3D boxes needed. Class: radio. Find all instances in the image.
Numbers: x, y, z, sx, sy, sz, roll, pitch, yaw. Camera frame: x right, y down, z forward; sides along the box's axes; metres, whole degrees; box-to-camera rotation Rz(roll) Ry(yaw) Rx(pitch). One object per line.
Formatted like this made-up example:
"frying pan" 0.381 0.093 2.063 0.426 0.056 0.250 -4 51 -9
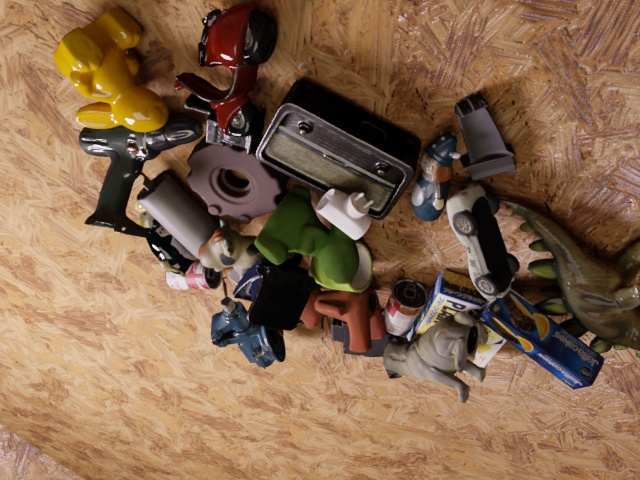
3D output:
"radio" 0.031 -0.135 0.819 0.229 0.073 0.131 25 139 -9

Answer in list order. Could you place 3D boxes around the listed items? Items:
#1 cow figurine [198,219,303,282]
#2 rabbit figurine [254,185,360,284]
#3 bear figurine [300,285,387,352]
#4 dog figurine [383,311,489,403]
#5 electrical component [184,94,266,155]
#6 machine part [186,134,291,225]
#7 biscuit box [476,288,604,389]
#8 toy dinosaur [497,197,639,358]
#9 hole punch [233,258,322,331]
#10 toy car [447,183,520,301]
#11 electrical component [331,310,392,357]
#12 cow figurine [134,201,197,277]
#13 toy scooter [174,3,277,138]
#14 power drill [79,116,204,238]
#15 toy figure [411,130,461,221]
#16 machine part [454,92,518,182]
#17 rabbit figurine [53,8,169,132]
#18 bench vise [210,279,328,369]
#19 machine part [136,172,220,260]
"cow figurine" -0.126 0.026 0.998 0.195 0.086 0.127 -1 132 -15
"rabbit figurine" -0.002 -0.003 0.907 0.170 0.159 0.121 35 173 -1
"bear figurine" 0.017 0.145 1.056 0.196 0.120 0.131 -8 95 26
"dog figurine" 0.197 0.192 0.991 0.191 0.121 0.172 11 104 38
"electrical component" -0.150 -0.184 0.835 0.119 0.075 0.047 14 137 -1
"machine part" -0.142 -0.108 0.923 0.179 0.056 0.179 9 135 10
"biscuit box" 0.368 0.163 0.901 0.203 0.059 0.062 37 160 9
"toy dinosaur" 0.450 0.085 0.877 0.199 0.105 0.471 -24 111 41
"hole punch" -0.084 0.089 0.973 0.142 0.092 0.115 21 100 -33
"toy car" 0.259 0.005 0.850 0.056 0.073 0.201 8 130 54
"electrical component" 0.092 0.196 1.147 0.134 0.058 0.114 6 133 13
"cow figurine" -0.311 -0.005 1.057 0.068 0.098 0.167 -17 126 40
"toy scooter" -0.140 -0.242 0.753 0.135 0.075 0.183 20 115 13
"power drill" -0.309 -0.110 0.893 0.232 0.086 0.207 9 94 21
"toy figure" 0.174 -0.095 0.815 0.064 0.058 0.154 36 146 30
"machine part" 0.232 -0.142 0.770 0.084 0.039 0.138 -5 133 31
"rabbit figurine" -0.312 -0.227 0.809 0.162 0.122 0.173 -27 117 38
"bench vise" -0.107 0.180 1.165 0.241 0.129 0.223 -19 118 8
"machine part" -0.259 -0.043 1.014 0.079 0.079 0.243 -21 124 35
